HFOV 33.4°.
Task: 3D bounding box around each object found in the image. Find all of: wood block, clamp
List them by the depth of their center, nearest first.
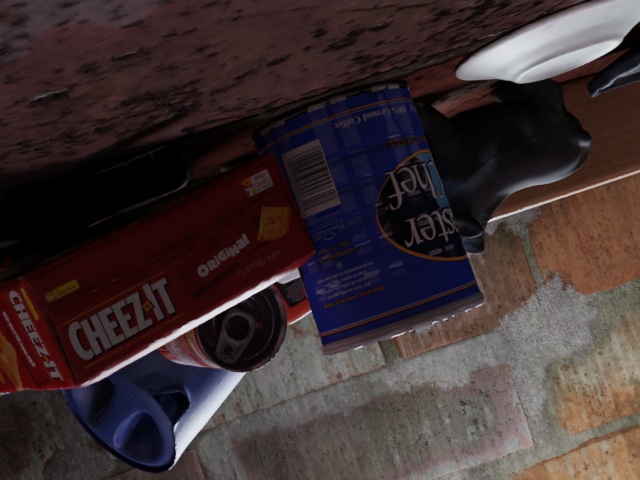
[{"bbox_3d":[-0.140,-0.014,0.563,0.120,0.039,0.172,-13,180,-24],"label":"clamp"},{"bbox_3d":[0.204,-0.081,0.919,0.205,0.090,0.091,-18,177,-19],"label":"wood block"}]

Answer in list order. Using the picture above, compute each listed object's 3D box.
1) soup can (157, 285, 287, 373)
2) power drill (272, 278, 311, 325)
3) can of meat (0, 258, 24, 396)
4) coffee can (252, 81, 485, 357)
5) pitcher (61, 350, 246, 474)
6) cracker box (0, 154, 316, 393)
[{"bbox_3d":[-0.076,0.058,0.762,0.068,0.068,0.102,-17,-175,-28],"label":"soup can"},{"bbox_3d":[-0.006,0.001,0.876,0.184,0.057,0.188,-36,-171,-4],"label":"power drill"},{"bbox_3d":[-0.210,0.057,0.785,0.083,0.102,0.058,-15,175,-21],"label":"can of meat"},{"bbox_3d":[0.029,-0.012,0.648,0.103,0.140,0.103,-19,176,-1],"label":"coffee can"},{"bbox_3d":[-0.129,0.095,1.024,0.242,0.149,0.145,-46,157,-41],"label":"pitcher"},{"bbox_3d":[-0.127,0.028,0.647,0.163,0.072,0.214,-30,-171,-32],"label":"cracker box"}]
